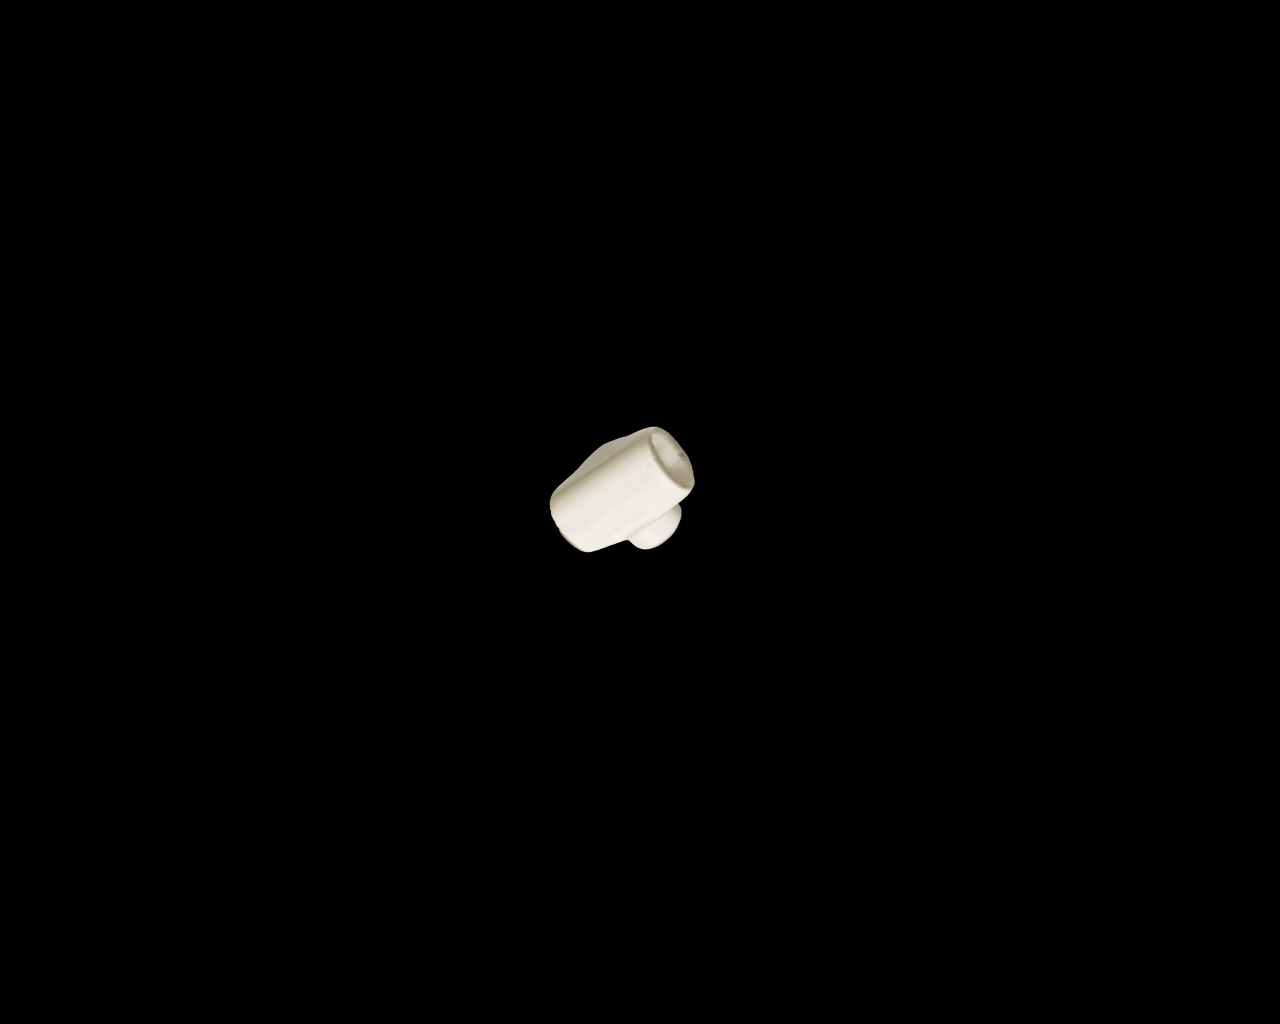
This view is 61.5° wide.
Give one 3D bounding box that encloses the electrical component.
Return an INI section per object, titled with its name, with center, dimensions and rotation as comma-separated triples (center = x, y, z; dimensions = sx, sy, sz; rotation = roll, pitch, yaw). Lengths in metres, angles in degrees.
[electrical component]
center = 0.001, -0.003, 0.650
dimensions = 0.077, 0.043, 0.079
rotation = -33, -58, 24
